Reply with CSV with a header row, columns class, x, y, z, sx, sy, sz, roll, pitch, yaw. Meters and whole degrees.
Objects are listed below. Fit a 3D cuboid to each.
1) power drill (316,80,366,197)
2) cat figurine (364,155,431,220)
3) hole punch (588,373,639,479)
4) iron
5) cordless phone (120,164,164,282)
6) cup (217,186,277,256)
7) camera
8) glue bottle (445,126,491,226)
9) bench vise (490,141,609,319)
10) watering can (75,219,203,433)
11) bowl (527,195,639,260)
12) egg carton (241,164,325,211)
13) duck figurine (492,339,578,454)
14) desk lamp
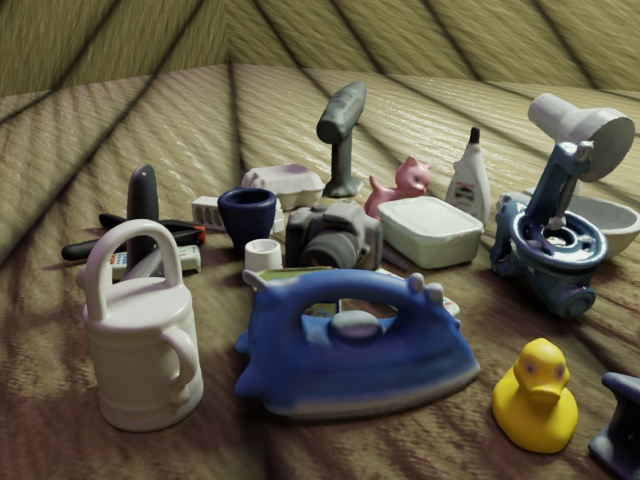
class,x,y,z,sx,sy,sz,roll,pitch,yaw
power drill,0.050,-0.203,1.159,0.075,0.208,0.230,6,24,15
cat figurine,0.145,-0.097,1.028,0.128,0.118,0.067,-5,24,-11
hole punch,0.294,0.156,0.474,0.101,0.091,0.108,-11,26,-24
iron,0.042,0.087,0.574,0.258,0.141,0.118,-3,24,-7
cordless phone,-0.228,0.009,0.703,0.094,0.185,0.147,-1,23,-2
cup,-0.116,-0.030,0.905,0.092,0.095,0.117,-9,25,-18
camera,0.008,0.003,0.820,0.142,0.101,0.137,8,25,19
glue bottle,0.257,-0.109,0.983,0.077,0.173,0.037,14,27,30
bench vise,0.283,-0.033,0.748,0.122,0.220,0.206,-13,26,-26
watering can,-0.177,0.072,0.546,0.172,0.194,0.101,8,25,20
bowl,0.395,-0.010,0.875,0.167,0.075,0.167,0,23,0
egg carton,-0.073,-0.100,1.098,0.151,0.069,0.107,-11,25,-22
duck figurine,0.204,0.132,0.536,0.077,0.086,0.105,5,24,13
desk lamp,0.422,-0.139,1.000,0.118,0.214,0.202,-11,26,-22
